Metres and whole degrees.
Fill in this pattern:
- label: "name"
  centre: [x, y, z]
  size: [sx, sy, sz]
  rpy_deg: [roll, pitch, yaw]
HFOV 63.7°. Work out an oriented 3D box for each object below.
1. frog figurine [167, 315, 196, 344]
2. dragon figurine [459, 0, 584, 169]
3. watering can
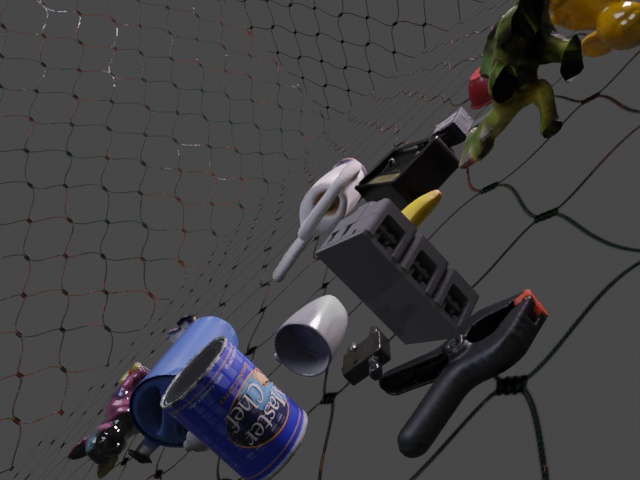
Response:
- label: "frog figurine"
  centre: [-0.270, 0.259, 1.088]
  size: [0.136, 0.121, 0.163]
  rpy_deg: [-28, 54, 26]
- label: "dragon figurine"
  centre: [0.289, -0.295, 0.777]
  size: [0.247, 0.122, 0.404]
  rpy_deg: [-101, 21, -69]
- label: "watering can"
  centre: [0.004, -0.060, 1.192]
  size: [0.341, 0.104, 0.228]
  rpy_deg: [-54, -3, 35]
